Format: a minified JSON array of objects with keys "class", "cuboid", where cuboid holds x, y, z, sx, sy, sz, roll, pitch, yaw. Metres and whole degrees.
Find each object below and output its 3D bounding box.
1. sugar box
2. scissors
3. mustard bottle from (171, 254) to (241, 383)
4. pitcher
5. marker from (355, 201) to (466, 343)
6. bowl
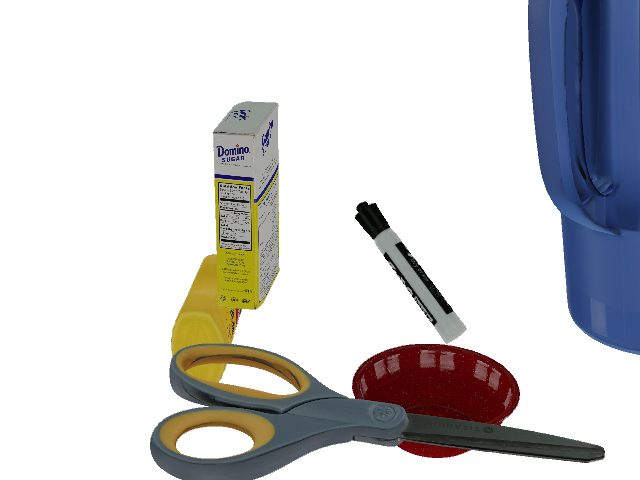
[{"class":"sugar box","cuboid":[-0.068,-0.033,0.996,0.048,0.176,0.093,3,25,11]},{"class":"scissors","cuboid":[0.013,0.089,0.467,0.202,0.016,0.096,15,34,22]},{"class":"mustard bottle","cuboid":[-0.115,0.070,1.166,0.058,0.096,0.191,1,28,6]},{"class":"pitcher","cuboid":[0.176,-0.062,0.557,0.149,0.243,0.145,-5,22,4]},{"class":"marker","cuboid":[0.064,0.021,0.777,0.020,0.121,0.020,-32,-16,-10]},{"class":"bowl","cuboid":[0.111,0.163,1.043,0.162,0.055,0.162,0,25,0]}]
